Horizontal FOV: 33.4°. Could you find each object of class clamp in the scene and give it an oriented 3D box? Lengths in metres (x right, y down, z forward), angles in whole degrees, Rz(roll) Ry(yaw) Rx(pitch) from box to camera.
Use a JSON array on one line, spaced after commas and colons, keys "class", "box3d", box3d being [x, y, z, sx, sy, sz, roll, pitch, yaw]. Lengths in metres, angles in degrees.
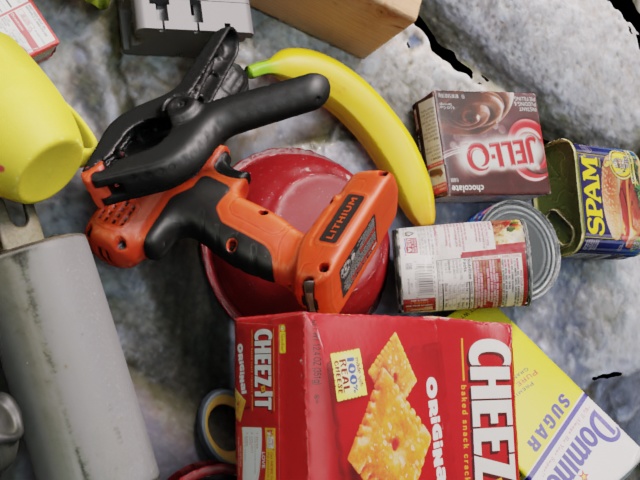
[{"class": "clamp", "box3d": [-0.090, -0.086, 0.722, 0.171, 0.120, 0.039, -30, 128, -14]}]

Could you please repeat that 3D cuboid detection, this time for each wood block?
[{"class": "wood block", "box3d": [-0.025, -0.233, 0.826, 0.205, 0.091, 0.090, 21, 69, -21]}]

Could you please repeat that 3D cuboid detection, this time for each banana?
[{"class": "banana", "box3d": [0.028, -0.092, 0.852, 0.197, 0.037, 0.069, 39, 70, -14]}]

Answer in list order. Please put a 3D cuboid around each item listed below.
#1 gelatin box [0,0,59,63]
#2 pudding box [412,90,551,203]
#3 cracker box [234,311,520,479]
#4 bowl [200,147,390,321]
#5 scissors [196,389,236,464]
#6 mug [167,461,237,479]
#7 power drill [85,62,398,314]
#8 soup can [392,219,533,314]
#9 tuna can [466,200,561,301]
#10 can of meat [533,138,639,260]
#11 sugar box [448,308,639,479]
[{"class": "gelatin box", "box3d": [-0.236, -0.143, 0.733, 0.089, 0.030, 0.073, -37, 95, -29]}, {"class": "pudding box", "box3d": [0.137, -0.078, 0.901, 0.113, 0.039, 0.090, -3, 80, -28]}, {"class": "cracker box", "box3d": [0.044, 0.132, 0.688, 0.213, 0.072, 0.164, 7, 79, -45]}, {"class": "bowl", "box3d": [-0.005, 0.001, 0.802, 0.161, 0.055, 0.162, 7, 75, -26]}, {"class": "scissors", "box3d": [-0.050, 0.191, 0.758, 0.096, 0.016, 0.201, 13, 73, -22]}, {"class": "mug", "box3d": [-0.061, 0.182, 0.704, 0.117, 0.082, 0.093, -44, 95, -12]}, {"class": "power drill", "box3d": [-0.045, -0.037, 0.741, 0.188, 0.057, 0.184, 20, 63, 21]}, {"class": "soup can", "box3d": [0.109, 0.021, 0.825, 0.102, 0.068, 0.068, -4, 79, 3]}, {"class": "tuna can", "box3d": [0.157, 0.012, 0.894, 0.086, 0.034, 0.086, 6, 76, -26]}, {"class": "can of meat", "box3d": [0.237, -0.033, 0.932, 0.083, 0.058, 0.102, 3, 78, -29]}, {"class": "sugar box", "box3d": [0.150, 0.131, 0.813, 0.093, 0.048, 0.176, -31, 62, -29]}]
